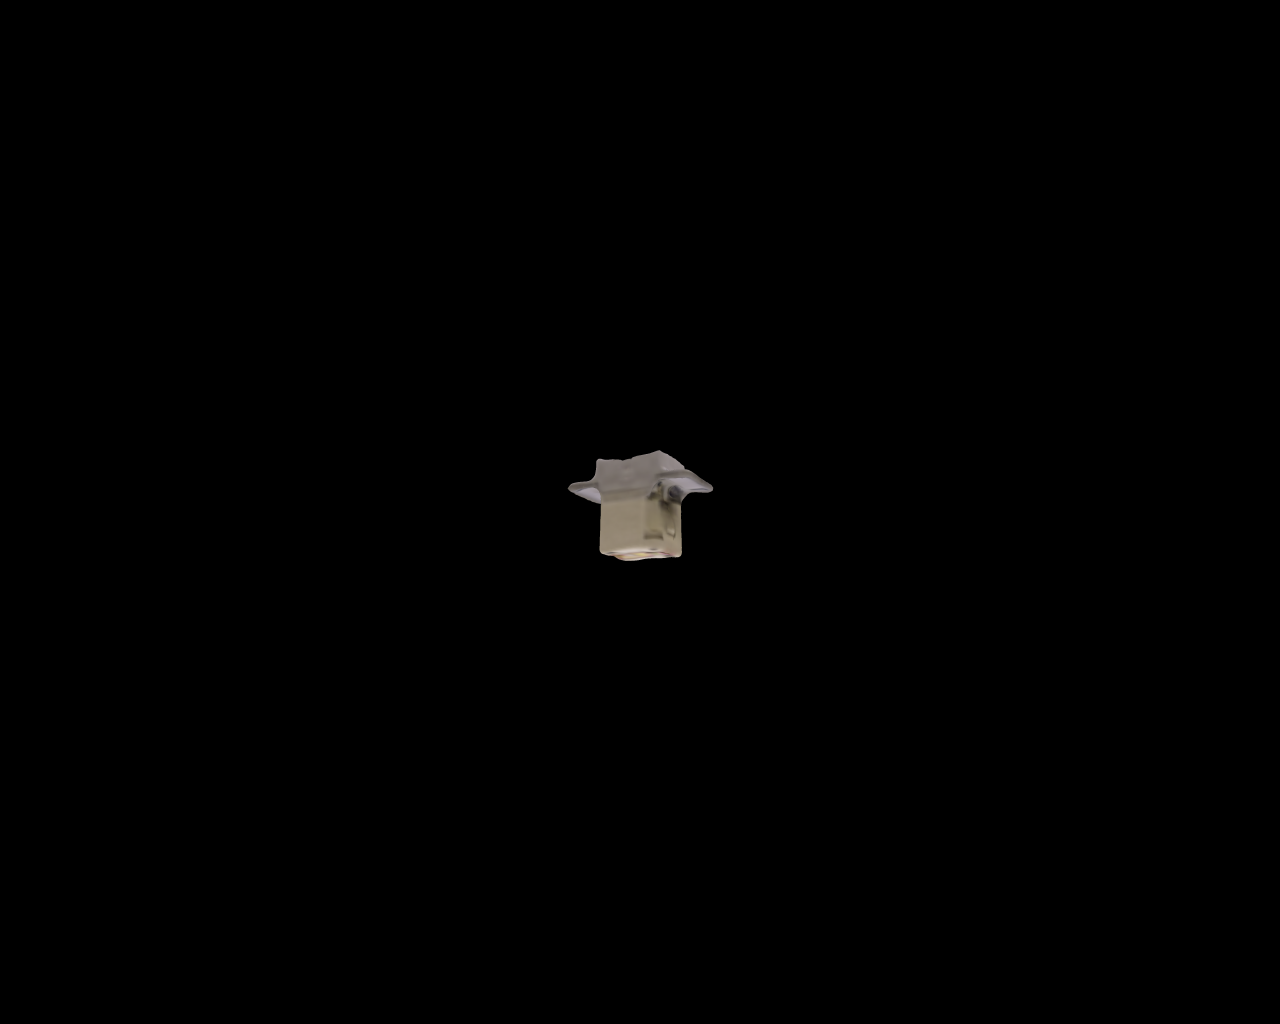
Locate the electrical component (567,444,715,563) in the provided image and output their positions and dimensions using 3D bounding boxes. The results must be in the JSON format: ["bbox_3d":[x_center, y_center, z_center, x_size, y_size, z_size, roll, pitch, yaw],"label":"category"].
[{"bbox_3d":[0.001,-0.003,0.650,0.081,0.064,0.042,-7,-15,26],"label":"electrical component"}]
